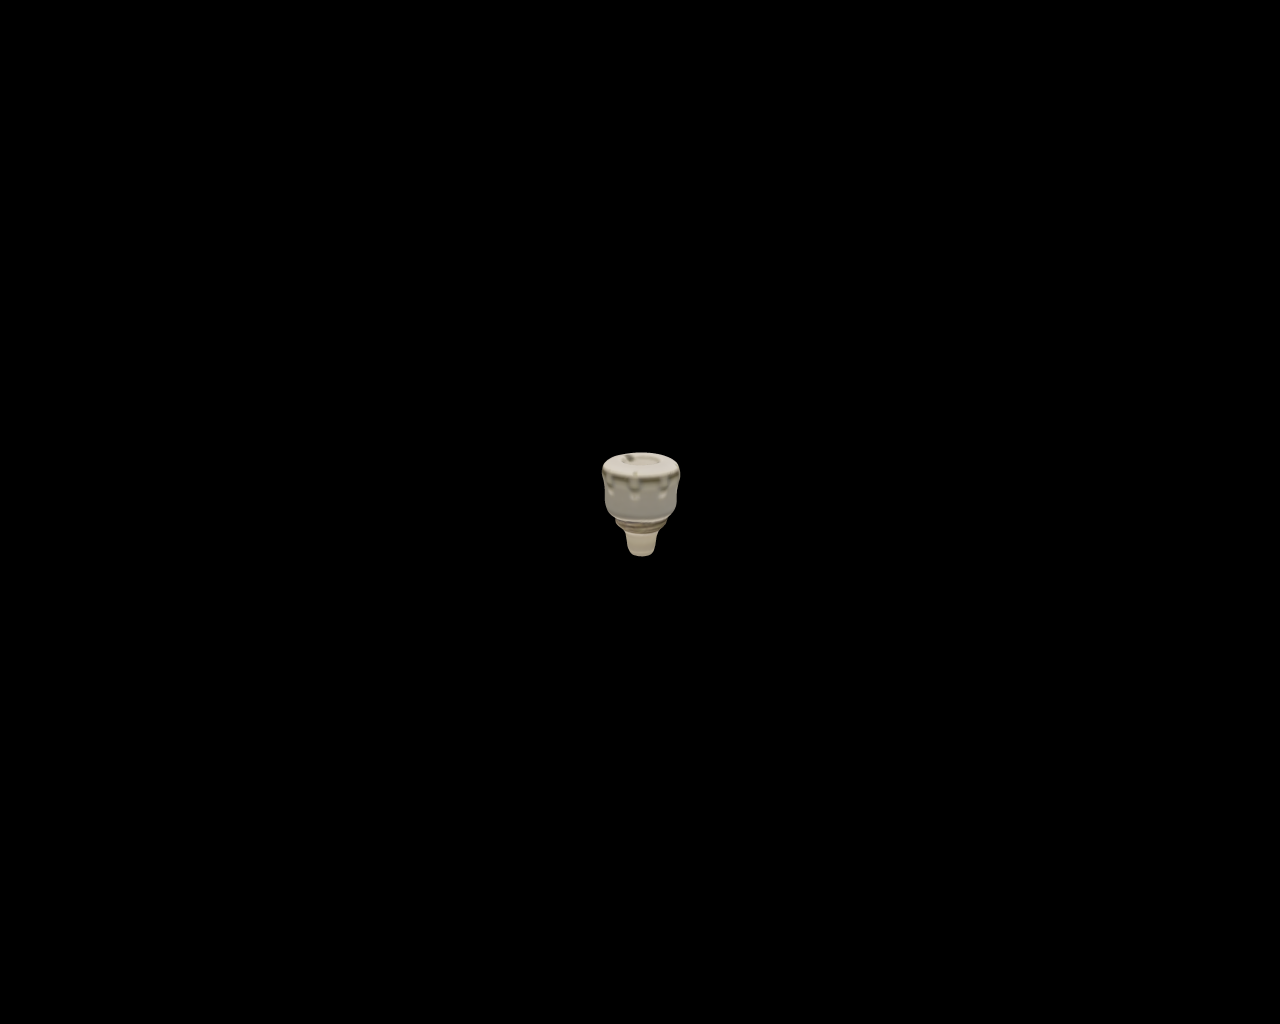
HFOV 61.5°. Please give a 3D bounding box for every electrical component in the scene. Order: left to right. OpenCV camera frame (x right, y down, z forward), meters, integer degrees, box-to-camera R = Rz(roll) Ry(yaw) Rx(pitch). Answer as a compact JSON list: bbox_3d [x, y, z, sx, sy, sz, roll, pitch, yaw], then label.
[{"bbox_3d":[0.001,-0.003,0.650,0.048,0.062,0.048,0,18,0],"label":"electrical component"}]
